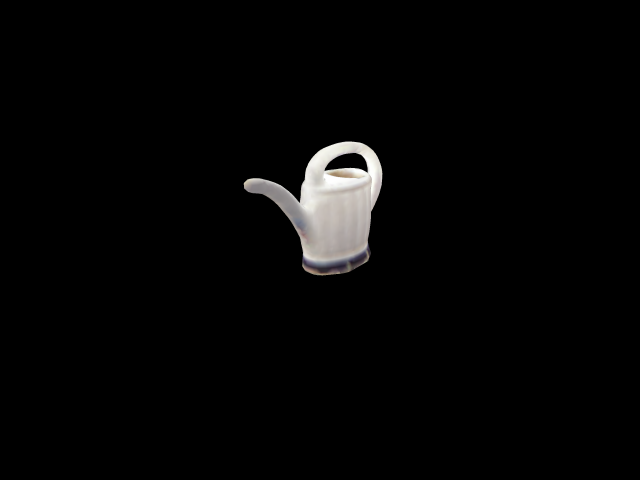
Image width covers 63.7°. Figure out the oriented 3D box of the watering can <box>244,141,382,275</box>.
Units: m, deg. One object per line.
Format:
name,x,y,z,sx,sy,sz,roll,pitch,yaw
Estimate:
watering can,0.003,-0.043,0.850,0.104,0.221,0.351,14,24,35
